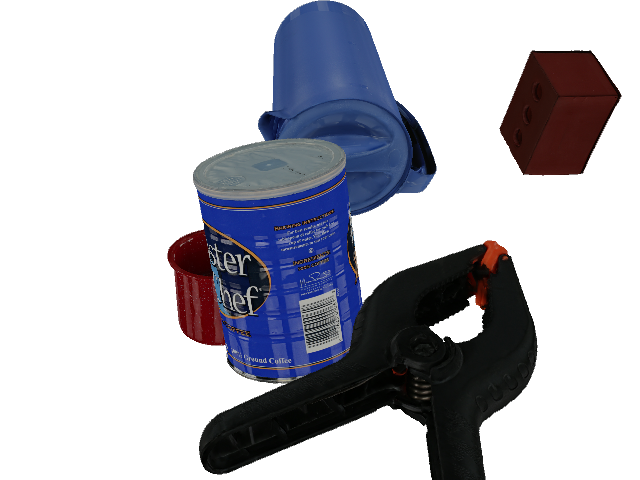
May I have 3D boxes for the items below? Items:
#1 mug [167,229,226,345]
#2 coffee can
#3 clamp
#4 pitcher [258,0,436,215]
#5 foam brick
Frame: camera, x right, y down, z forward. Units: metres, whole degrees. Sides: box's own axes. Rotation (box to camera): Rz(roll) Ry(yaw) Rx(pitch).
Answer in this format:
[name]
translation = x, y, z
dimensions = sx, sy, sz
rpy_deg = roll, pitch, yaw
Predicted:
[mug]
translation = -0.089, 0.051, 1.005
dimensions = 0.093, 0.081, 0.117
rpy_deg = -18, 35, -29
[coffee can]
translation = -0.025, 0.012, 0.734
dimensions = 0.103, 0.140, 0.103
rpy_deg = -7, 22, 3
[clamp]
translation = 0.047, 0.064, 0.438
dimensions = 0.120, 0.039, 0.171
rpy_deg = 33, 52, 23
[pitcher]
translation = 0.021, -0.141, 1.084
dimensions = 0.145, 0.149, 0.243
rpy_deg = -18, 38, 9
[foam brick]
translation = 0.172, -0.092, 0.773
dimensions = 0.051, 0.053, 0.078
rpy_deg = -4, -42, -18
